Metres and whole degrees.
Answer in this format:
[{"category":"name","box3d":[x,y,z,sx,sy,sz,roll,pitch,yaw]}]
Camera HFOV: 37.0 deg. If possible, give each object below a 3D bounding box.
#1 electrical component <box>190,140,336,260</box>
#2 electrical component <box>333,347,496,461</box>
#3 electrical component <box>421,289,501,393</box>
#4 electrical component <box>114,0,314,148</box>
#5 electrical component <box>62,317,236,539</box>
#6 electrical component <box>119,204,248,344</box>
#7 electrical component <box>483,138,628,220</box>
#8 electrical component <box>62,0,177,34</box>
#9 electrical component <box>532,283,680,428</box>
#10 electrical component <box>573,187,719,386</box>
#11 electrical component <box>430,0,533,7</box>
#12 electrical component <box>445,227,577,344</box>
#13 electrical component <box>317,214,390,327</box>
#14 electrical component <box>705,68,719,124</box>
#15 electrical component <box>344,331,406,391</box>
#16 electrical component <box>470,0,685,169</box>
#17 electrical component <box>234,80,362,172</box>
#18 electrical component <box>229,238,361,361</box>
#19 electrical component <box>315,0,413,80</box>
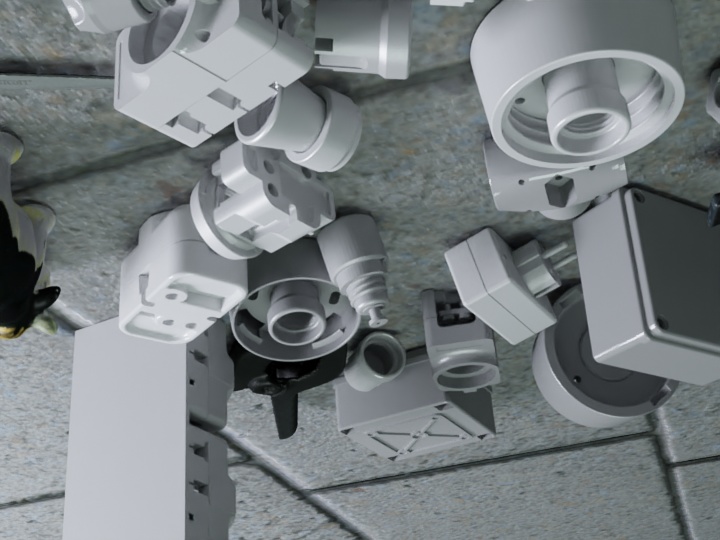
[{"category":"electrical component","box3d":[-0.062,-0.041,0.632,0.057,0.058,0.078,-27,144,30]},{"category":"electrical component","box3d":[0.049,0.118,0.937,0.109,0.056,0.109,-18,149,23]},{"category":"electrical component","box3d":[0.079,0.057,0.831,0.050,0.055,0.089,-9,151,7]},{"category":"electrical component","box3d":[-0.075,-0.107,0.516,0.089,0.050,0.056,-27,145,34]},{"category":"electrical component","box3d":[-0.152,0.125,0.784,0.105,0.186,0.060,-18,148,23]},{"category":"electrical component","box3d":[-0.115,0.001,0.696,0.054,0.059,0.095,16,145,-33]},{"category":"electrical component","box3d":[0.119,-0.056,0.645,0.077,0.043,0.079,-11,151,12]},{"category":"electrical component","box3d":[-0.099,-0.131,0.476,0.062,0.043,0.043,-12,150,11]},{"category":"electrical component","box3d":[0.183,0.068,0.819,0.108,0.108,0.060,0,157,-9]},{"category":"electrical component","box3d":[0.204,0.012,0.715,0.109,0.108,0.056,14,149,-30]},{"category":"electrical component","box3d":[0.061,-0.144,0.475,0.055,0.048,0.066,3,151,1]},{"category":"electrical component","box3d":[0.115,0.003,0.750,0.076,0.047,0.083,-31,144,18]},{"category":"electrical component","box3d":[0.000,0.000,0.700,0.040,0.078,0.040,-17,157,-7]},{"category":"electrical component","box3d":[0.227,-0.094,0.592,0.062,0.043,0.043,7,149,-23]},{"category":"electrical component","box3d":[0.011,0.076,0.873,0.040,0.040,0.046,7,155,-20]},{"category":"electrical component","box3d":[0.114,-0.095,0.556,0.108,0.060,0.108,-4,151,-2]},{"category":"electrical component","box3d":[-0.033,-0.080,0.577,0.055,0.045,0.045,18,144,-36]},{"category":"electrical component","box3d":[-0.047,0.017,0.757,0.099,0.064,0.099,-5,138,-5]},{"category":"electrical component","box3d":[0.002,-0.114,0.527,0.046,0.040,0.040,2,151,0]}]
